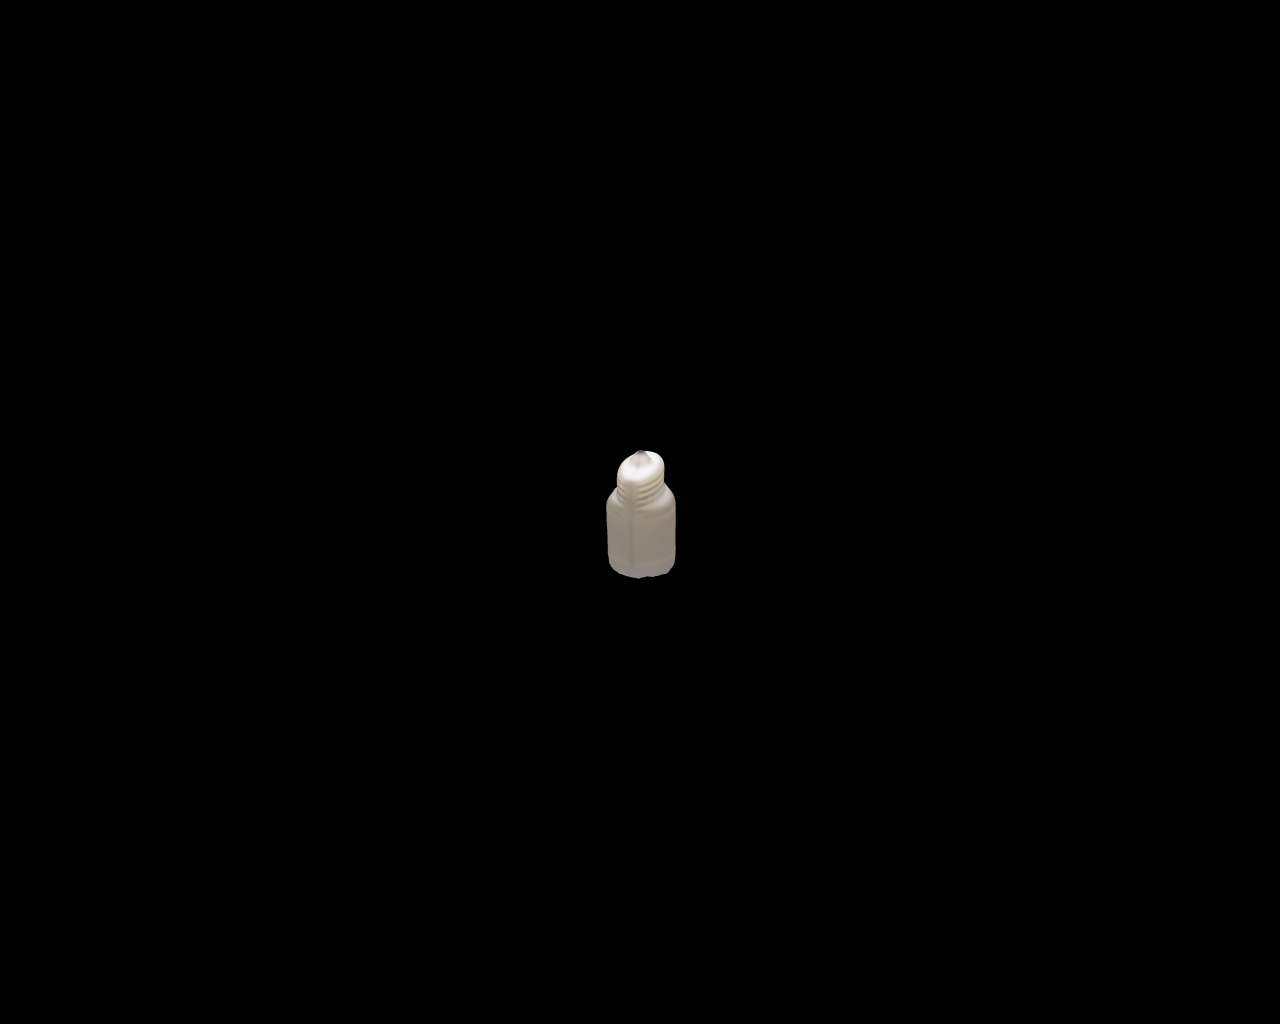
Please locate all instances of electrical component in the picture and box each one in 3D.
[{"bbox_3d":[0.001,-0.003,0.650,0.043,0.080,0.043,0,31,0],"label":"electrical component"}]
